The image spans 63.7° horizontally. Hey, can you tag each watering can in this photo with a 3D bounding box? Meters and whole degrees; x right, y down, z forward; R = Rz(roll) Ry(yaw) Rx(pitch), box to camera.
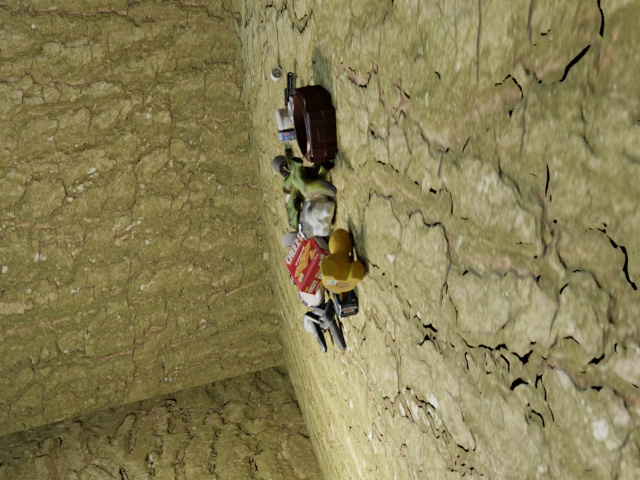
[{"bbox_3d":[-0.039,0.114,1.980,0.356,0.104,0.219,-109,17,-46],"label":"watering can"}]

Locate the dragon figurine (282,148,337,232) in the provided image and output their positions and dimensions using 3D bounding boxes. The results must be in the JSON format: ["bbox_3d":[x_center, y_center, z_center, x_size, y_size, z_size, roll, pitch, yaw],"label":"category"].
[{"bbox_3d":[-0.046,-0.137,1.577,0.418,0.122,0.238,-118,35,-56],"label":"dragon figurine"}]

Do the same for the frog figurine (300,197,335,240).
[{"bbox_3d":[0.005,-0.083,1.658,0.157,0.122,0.140,-37,48,37],"label":"frog figurine"}]
